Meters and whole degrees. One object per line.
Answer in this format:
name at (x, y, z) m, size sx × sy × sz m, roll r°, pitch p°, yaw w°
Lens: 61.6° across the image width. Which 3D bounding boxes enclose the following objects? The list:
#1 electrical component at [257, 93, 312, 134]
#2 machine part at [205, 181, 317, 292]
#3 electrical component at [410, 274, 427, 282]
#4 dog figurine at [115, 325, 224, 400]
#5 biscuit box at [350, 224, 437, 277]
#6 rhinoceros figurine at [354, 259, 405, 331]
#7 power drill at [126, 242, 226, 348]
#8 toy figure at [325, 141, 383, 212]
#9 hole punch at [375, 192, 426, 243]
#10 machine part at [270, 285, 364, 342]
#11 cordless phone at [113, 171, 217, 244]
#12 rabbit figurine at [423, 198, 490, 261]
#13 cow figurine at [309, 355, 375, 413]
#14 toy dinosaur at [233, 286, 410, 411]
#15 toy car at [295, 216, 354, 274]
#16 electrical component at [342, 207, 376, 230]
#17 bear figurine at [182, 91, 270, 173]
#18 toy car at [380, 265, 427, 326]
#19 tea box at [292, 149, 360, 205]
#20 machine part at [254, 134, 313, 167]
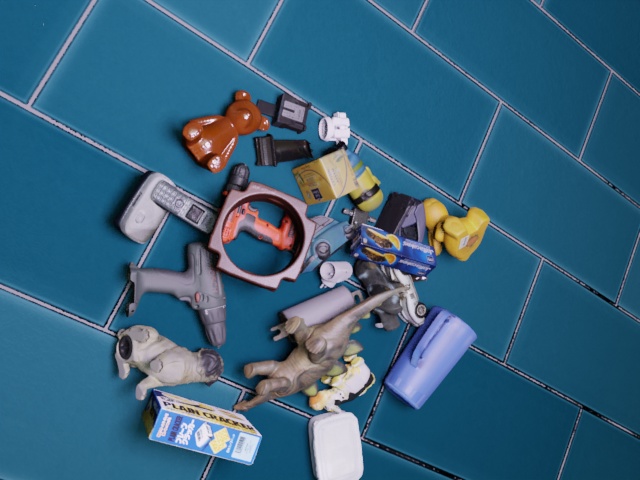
electrical component at (-0.085, -0.300, 1.252) m, size 0.119 × 0.048 × 0.075 m, roll 18°, pitch 81°, yaw -23°
machine part at (-0.124, -0.006, 1.133) m, size 0.201 × 0.087 × 0.201 m, roll 21°, pitch 79°, yaw -8°
electrical component at (0.253, 0.055, 1.369) m, size 0.045 × 0.078 × 0.102 m, roll 5°, pitch 58°, yaw 3°
dog figurine at (-0.313, 0.240, 1.131) m, size 0.190 × 0.121 × 0.172 m, roll 6°, pitch 42°, yaw -55°
biscuit box at (0.174, 0.027, 1.265) m, size 0.203 × 0.062 × 0.059 m, roll 16°, pitch 52°, yaw -16°
rhinoceros figurine at (0.143, 0.129, 1.304) m, size 0.073 × 0.112 × 0.190 m, roll -20°, pitch 83°, yaw -50°
power drill at (-0.300, 0.120, 1.132) m, size 0.207 × 0.086 × 0.232 m, roll -1°, pitch 87°, yaw -19°
toy figure at (0.082, -0.147, 1.288) m, size 0.082 × 0.089 × 0.180 m, roll -24°, pitch 116°, yaw 23°
hole punch at (0.211, -0.050, 1.327) m, size 0.092 × 0.142 × 0.115 m, roll 24°, pitch 93°, yaw -19°
machine part at (-0.005, 0.170, 1.255) m, size 0.243 × 0.079 × 0.079 m, roll -21°, pitch 97°, yaw -21°
cordless phone at (-0.320, -0.043, 1.126) m, size 0.184 × 0.089 × 0.146 m, roll 33°, pitch 76°, yaw -21°
rabbit figurine at (0.328, -0.036, 1.372) m, size 0.122 × 0.173 × 0.162 m, roll -34°, pitch 145°, yaw -19°
cow figurine at (0.053, 0.356, 1.281) m, size 0.167 × 0.068 × 0.098 m, roll -41°, pitch 110°, yaw -18°
toy dinosaur at (-0.002, 0.239, 1.185) m, size 0.471 × 0.105 × 0.198 m, roll -40°, pitch 144°, yaw 8°
toy car at (-0.003, -0.004, 1.251) m, size 0.162 × 0.109 × 0.103 m, roll -39°, pitch 86°, yaw -28°
electrical component at (0.094, -0.045, 1.332) m, size 0.094 × 0.021 × 0.063 m, roll 18°, pitch 82°, yaw -21°
bear figurine at (-0.197, -0.239, 1.163) m, size 0.196 × 0.132 × 0.120 m, roll -37°, pitch 107°, yaw -13°
toy car at (0.208, 0.124, 1.347) m, size 0.056 × 0.073 × 0.201 m, roll -22°, pitch 97°, yaw -25°
tea box at (0.010, -0.140, 1.220) m, size 0.068 × 0.170 × 0.098 m, roll -27°, pitch 97°, yaw -23°
machine part at (-0.084, -0.210, 1.255) m, size 0.139 × 0.039 × 0.084 m, roll -5°, pitch 85°, yaw -21°
